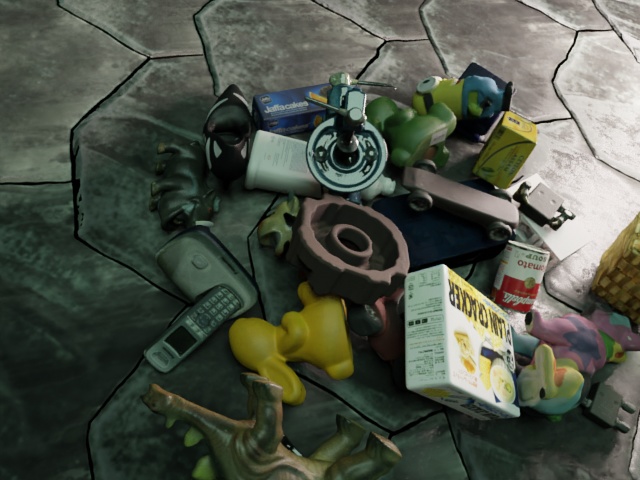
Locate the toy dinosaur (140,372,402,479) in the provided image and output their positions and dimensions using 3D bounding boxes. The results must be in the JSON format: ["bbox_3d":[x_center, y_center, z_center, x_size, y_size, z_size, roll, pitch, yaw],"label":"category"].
[{"bbox_3d":[0.000,0.298,0.610,0.471,0.105,0.198,30,78,-6],"label":"toy dinosaur"}]

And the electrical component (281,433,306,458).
[{"bbox_3d":[-0.073,0.265,0.696,0.119,0.074,0.048,42,64,14],"label":"electrical component"}]

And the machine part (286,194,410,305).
[{"bbox_3d":[0.039,0.011,0.745,0.179,0.056,0.179,17,38,-14],"label":"machine part"}]

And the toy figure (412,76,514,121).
[{"bbox_3d":[0.256,-0.253,0.979,0.180,0.082,0.089,8,97,21],"label":"toy figure"}]

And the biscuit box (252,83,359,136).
[{"bbox_3d":[-0.021,-0.239,0.982,0.203,0.059,0.063,-15,66,-18],"label":"biscuit box"}]

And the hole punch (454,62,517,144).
[{"bbox_3d":[0.302,-0.266,1.046,0.142,0.092,0.116,37,65,5],"label":"hole punch"}]

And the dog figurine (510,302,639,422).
[{"bbox_3d":[0.400,0.180,0.813,0.219,0.108,0.191,8,56,-9],"label":"dog figurine"}]

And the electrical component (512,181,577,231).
[{"bbox_3d":[0.375,-0.058,0.898,0.078,0.045,0.102,-38,75,-24],"label":"electrical component"}]

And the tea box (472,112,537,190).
[{"bbox_3d":[0.328,-0.161,0.947,0.068,0.098,0.169,32,30,8],"label":"tea box"}]

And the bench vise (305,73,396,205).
[{"bbox_3d":[0.043,-0.165,0.793,0.129,0.240,0.223,11,82,0],"label":"bench vise"}]

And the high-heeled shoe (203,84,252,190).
[{"bbox_3d":[-0.150,-0.197,0.886,0.086,0.145,0.249,2,64,-12],"label":"high-heeled shoe"}]

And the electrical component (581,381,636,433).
[{"bbox_3d":[0.439,0.252,0.831,0.094,0.021,0.063,32,61,8],"label":"electrical component"}]

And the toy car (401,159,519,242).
[{"bbox_3d":[0.221,-0.061,0.855,0.202,0.053,0.089,18,56,-6],"label":"toy car"}]

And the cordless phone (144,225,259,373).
[{"bbox_3d":[-0.193,0.082,0.752,0.184,0.089,0.146,-44,112,-13],"label":"cordless phone"}]

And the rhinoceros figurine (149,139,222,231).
[{"bbox_3d":[-0.214,-0.072,0.854,0.112,0.073,0.190,2,60,-22],"label":"rhinoceros figurine"}]

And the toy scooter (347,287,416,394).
[{"bbox_3d":[0.120,0.129,0.796,0.183,0.075,0.135,47,34,-10],"label":"toy scooter"}]

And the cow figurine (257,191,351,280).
[{"bbox_3d":[-0.002,-0.003,0.846,0.195,0.085,0.127,8,59,-11],"label":"cow figurine"}]

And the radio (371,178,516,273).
[{"bbox_3d":[0.202,-0.018,0.902,0.230,0.073,0.131,-14,66,-16],"label":"radio"}]

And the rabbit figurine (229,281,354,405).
[{"bbox_3d":[-0.042,0.149,0.759,0.173,0.121,0.162,-5,72,2],"label":"rabbit figurine"}]

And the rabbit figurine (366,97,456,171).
[{"bbox_3d":[0.134,-0.190,0.976,0.159,0.121,0.170,-32,54,-17],"label":"rabbit figurine"}]
